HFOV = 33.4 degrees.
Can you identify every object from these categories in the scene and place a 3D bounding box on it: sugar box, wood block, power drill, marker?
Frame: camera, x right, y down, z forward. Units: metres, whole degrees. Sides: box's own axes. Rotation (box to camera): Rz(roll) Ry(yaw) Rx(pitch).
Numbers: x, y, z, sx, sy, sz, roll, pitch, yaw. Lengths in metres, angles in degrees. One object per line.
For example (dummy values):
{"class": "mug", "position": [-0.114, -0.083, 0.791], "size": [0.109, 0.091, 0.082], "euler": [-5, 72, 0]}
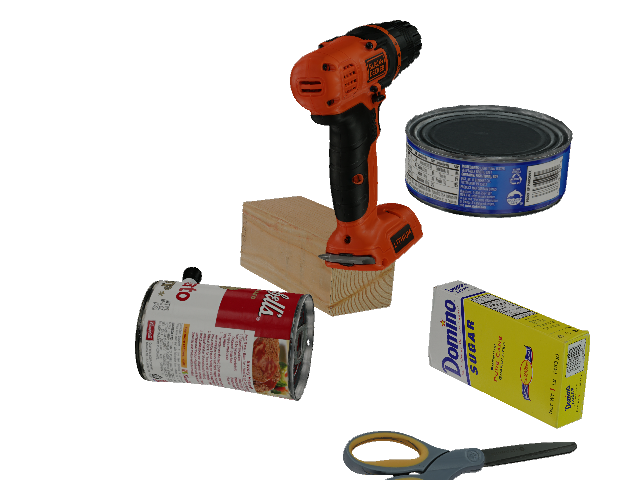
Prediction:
{"class": "sugar box", "position": [0.184, 0.110, 1.068], "size": [0.048, 0.093, 0.176], "euler": [-13, 22, -39]}
{"class": "wood block", "position": [-0.007, 0.014, 1.300], "size": [0.090, 0.090, 0.206], "euler": [-7, 19, -33]}
{"class": "power drill", "position": [0.042, -0.081, 0.880], "size": [0.057, 0.187, 0.184], "euler": [2, 21, 31]}
{"class": "marker", "position": [-0.128, 0.055, 1.006], "size": [0.020, 0.020, 0.121], "euler": [0, 22, 2]}

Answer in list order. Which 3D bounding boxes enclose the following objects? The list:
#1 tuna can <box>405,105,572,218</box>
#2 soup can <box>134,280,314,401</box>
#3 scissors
{"class": "tuna can", "position": [0.087, -0.043, 0.560], "size": [0.086, 0.034, 0.086], "euler": [0, 24, 0]}
{"class": "soup can", "position": [-0.060, 0.063, 0.685], "size": [0.102, 0.068, 0.068], "euler": [5, 1, 10]}
{"class": "scissors", "position": [0.119, 0.196, 0.877], "size": [0.201, 0.016, 0.096], "euler": [6, 43, -2]}
